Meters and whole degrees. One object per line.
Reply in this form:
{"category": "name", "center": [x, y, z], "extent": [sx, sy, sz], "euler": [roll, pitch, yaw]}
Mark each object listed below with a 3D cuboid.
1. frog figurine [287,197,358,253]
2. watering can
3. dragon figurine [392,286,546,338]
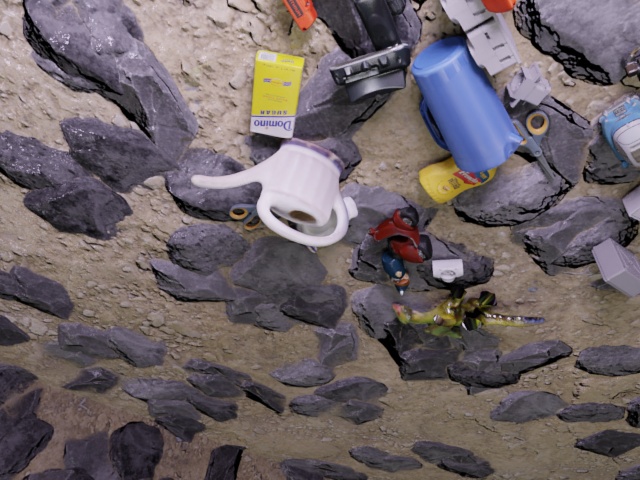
{"category": "frog figurine", "center": [0.004, -0.063, 1.253], "extent": [0.160, 0.124, 0.135], "euler": [-41, 117, -3]}
{"category": "watering can", "center": [-0.078, -0.124, 1.090], "extent": [0.345, 0.229, 0.102], "euler": [26, 152, -19]}
{"category": "dragon figurine", "center": [0.417, 0.238, 1.520], "extent": [0.410, 0.124, 0.238], "euler": [12, 155, -2]}
